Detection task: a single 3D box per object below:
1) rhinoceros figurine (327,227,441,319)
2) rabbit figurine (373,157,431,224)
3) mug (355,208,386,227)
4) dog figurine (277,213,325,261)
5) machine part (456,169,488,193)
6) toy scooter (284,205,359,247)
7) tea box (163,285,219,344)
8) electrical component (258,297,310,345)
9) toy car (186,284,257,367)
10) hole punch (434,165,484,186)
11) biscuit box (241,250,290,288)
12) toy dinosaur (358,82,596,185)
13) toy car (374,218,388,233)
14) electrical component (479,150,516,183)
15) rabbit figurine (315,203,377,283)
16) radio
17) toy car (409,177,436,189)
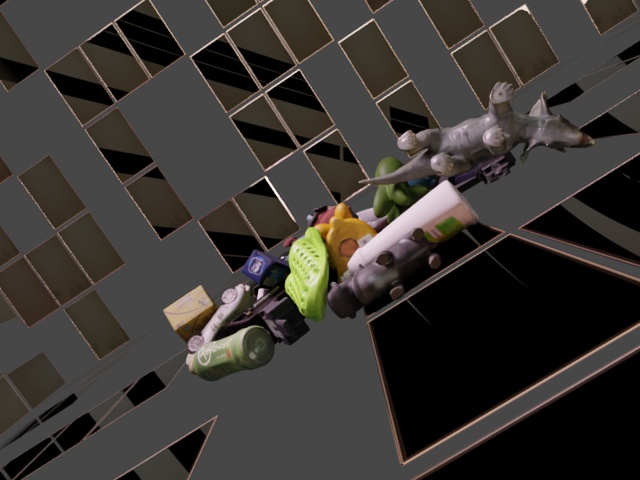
[{"bbox_3d":[0.095,0.051,0.830,0.190,0.073,0.112,-34,7,-12],"label":"rhinoceros figurine"},{"bbox_3d":[0.164,-0.087,1.120,0.121,0.170,0.159,-30,6,34],"label":"rabbit figurine"},{"bbox_3d":[0.150,-0.052,1.363,0.107,0.080,0.109,-26,-2,-14],"label":"mug"},{"bbox_3d":[-0.004,0.046,1.333,0.108,0.192,0.219,-57,-10,-70],"label":"dog figurine"},{"bbox_3d":[0.309,-0.112,1.206,0.139,0.039,0.084,-31,1,34],"label":"machine part"},{"bbox_3d":[-0.002,-0.004,1.180,0.183,0.135,0.075,-67,-9,10],"label":"toy scooter"},{"bbox_3d":[-0.255,0.187,1.173,0.098,0.068,0.169,-34,-38,-13],"label":"tea box"},{"bbox_3d":[-0.058,0.139,0.926,0.048,0.075,0.119,-37,3,-22],"label":"electrical component"},{"bbox_3d":[-0.198,0.181,1.103,0.056,0.073,0.201,25,72,34],"label":"toy car"},{"bbox_3d":[0.342,-0.164,1.317,0.115,0.092,0.142,-63,7,5],"label":"hole punch"},{"bbox_3d":[-0.092,0.076,1.199,0.059,0.063,0.202,-59,-27,1],"label":"biscuit box"},{"bbox_3d":[0.284,-0.177,1.014,0.405,0.131,0.192,-15,-14,31],"label":"toy dinosaur"},{"bbox_3d":[0.138,-0.012,1.229,0.202,0.053,0.089,-35,-14,-34],"label":"toy car"},{"bbox_3d":[0.375,-0.198,1.177,0.058,0.114,0.134,-28,9,30],"label":"electrical component"},{"bbox_3d":[0.060,0.015,1.071,0.122,0.162,0.173,-44,-13,5],"label":"rabbit figurine"},{"bbox_3d":[-0.071,0.129,1.076,0.229,0.073,0.131,-36,7,-34],"label":"radio"},{"bbox_3d":[0.227,-0.113,1.324,0.162,0.103,0.109,-39,1,-24],"label":"toy car"}]
